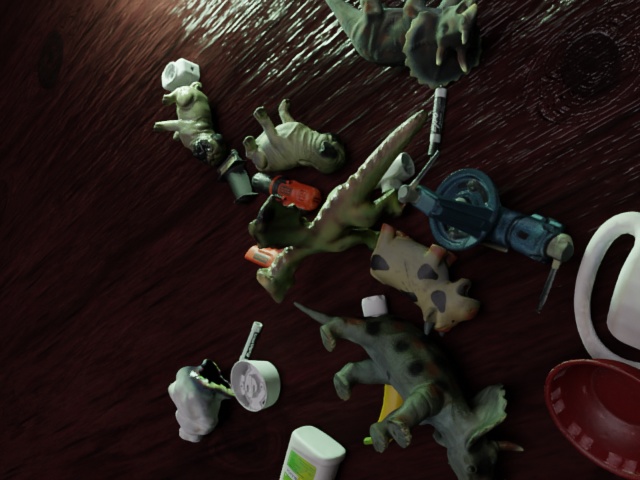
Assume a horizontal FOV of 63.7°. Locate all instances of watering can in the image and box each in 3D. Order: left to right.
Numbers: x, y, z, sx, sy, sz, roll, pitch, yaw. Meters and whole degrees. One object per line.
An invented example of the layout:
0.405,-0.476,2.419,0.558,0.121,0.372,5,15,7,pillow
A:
0.418,0.027,0.572,0.227,0.105,0.342,28,120,40,watering can

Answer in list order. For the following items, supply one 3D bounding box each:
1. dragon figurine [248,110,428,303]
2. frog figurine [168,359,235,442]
0.003,-0.042,0.836,0.124,0.244,0.401,51,136,28,dragon figurine
-0.273,0.355,1.105,0.138,0.122,0.159,35,95,18,frog figurine
